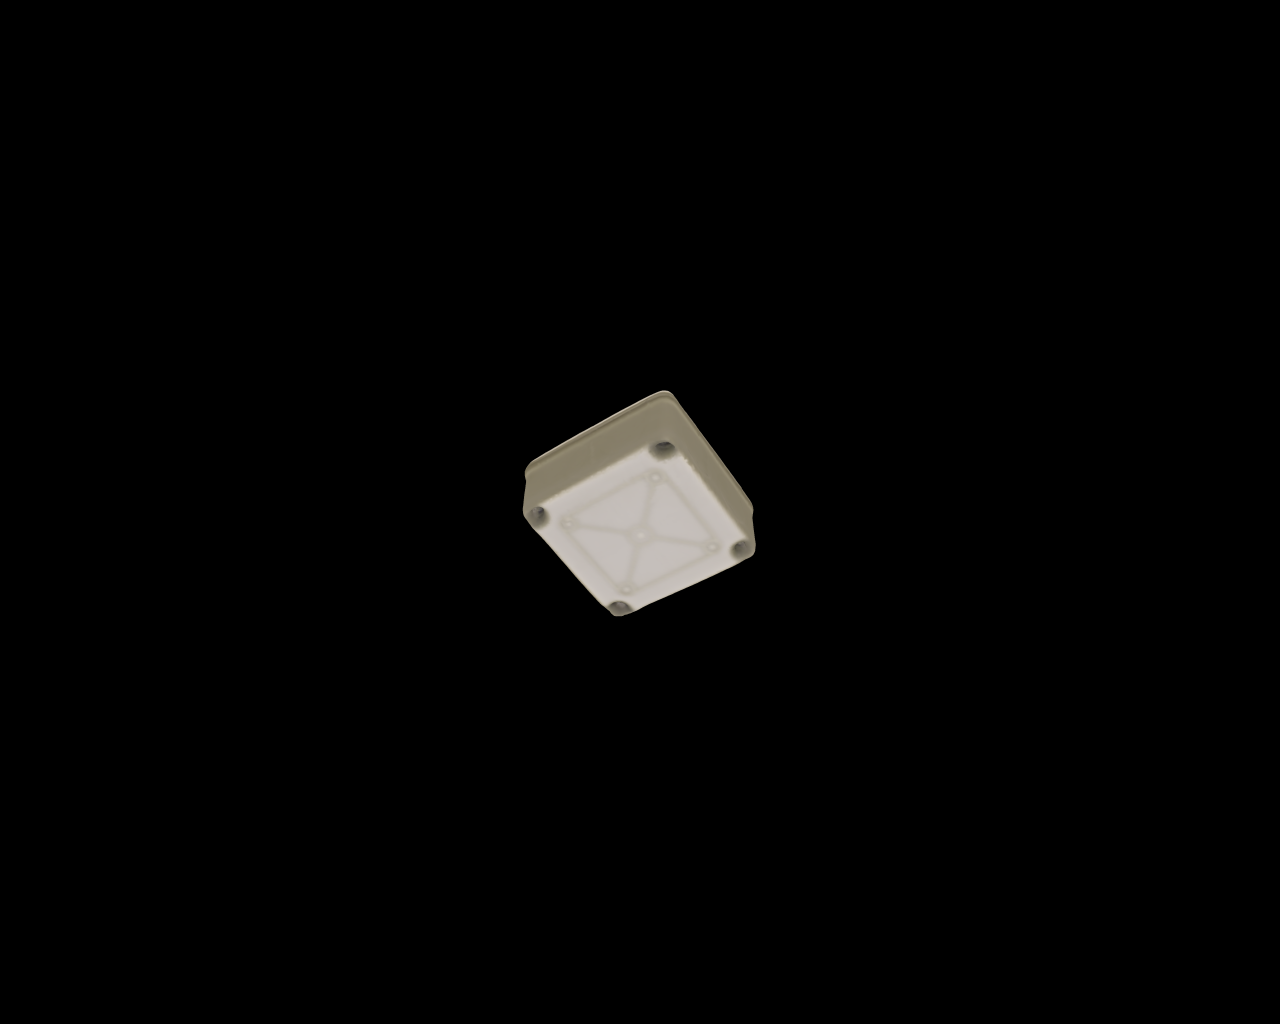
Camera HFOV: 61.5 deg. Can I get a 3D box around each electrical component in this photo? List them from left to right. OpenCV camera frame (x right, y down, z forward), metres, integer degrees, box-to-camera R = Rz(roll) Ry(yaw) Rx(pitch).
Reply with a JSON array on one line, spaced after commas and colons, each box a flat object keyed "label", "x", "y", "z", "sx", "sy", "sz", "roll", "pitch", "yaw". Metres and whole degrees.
[{"label": "electrical component", "x": 0.001, "y": -0.003, "z": 0.650, "sx": 0.108, "sy": 0.108, "sz": 0.056, "roll": -27, "pitch": 33, "yaw": 19}]
